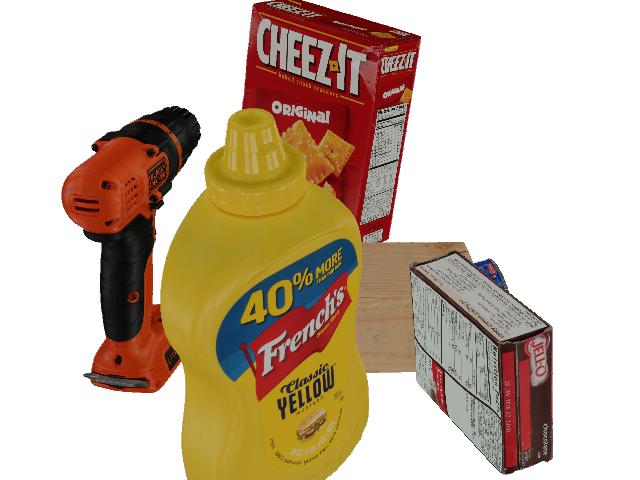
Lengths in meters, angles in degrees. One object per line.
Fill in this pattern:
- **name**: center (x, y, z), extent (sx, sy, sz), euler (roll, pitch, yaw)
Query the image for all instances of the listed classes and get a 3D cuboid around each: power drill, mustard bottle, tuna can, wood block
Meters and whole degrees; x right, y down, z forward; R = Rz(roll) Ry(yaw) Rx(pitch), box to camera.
- **power drill**: center (-0.132, 0.004, 0.798), extent (0.057, 0.188, 0.184), euler (5, 23, 15)
- **mustard bottle**: center (-0.023, 0.030, 0.469), extent (0.096, 0.192, 0.058), euler (-28, 42, -30)
- **tuna can**: center (0.186, 0.066, 1.204), extent (0.033, 0.086, 0.086), euler (-14, 2, -7)
- **wood block**: center (0.036, 0.061, 0.977), extent (0.206, 0.090, 0.091), euler (0, 33, -9)

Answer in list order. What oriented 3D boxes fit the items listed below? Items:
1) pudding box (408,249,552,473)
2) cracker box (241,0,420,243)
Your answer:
- **pudding box**: center (0.094, 0.069, 0.631), extent (0.039, 0.090, 0.114), euler (-15, 27, -19)
- **cracker box**: center (0.000, -0.115, 1.058), extent (0.164, 0.214, 0.071), euler (24, 30, 32)
